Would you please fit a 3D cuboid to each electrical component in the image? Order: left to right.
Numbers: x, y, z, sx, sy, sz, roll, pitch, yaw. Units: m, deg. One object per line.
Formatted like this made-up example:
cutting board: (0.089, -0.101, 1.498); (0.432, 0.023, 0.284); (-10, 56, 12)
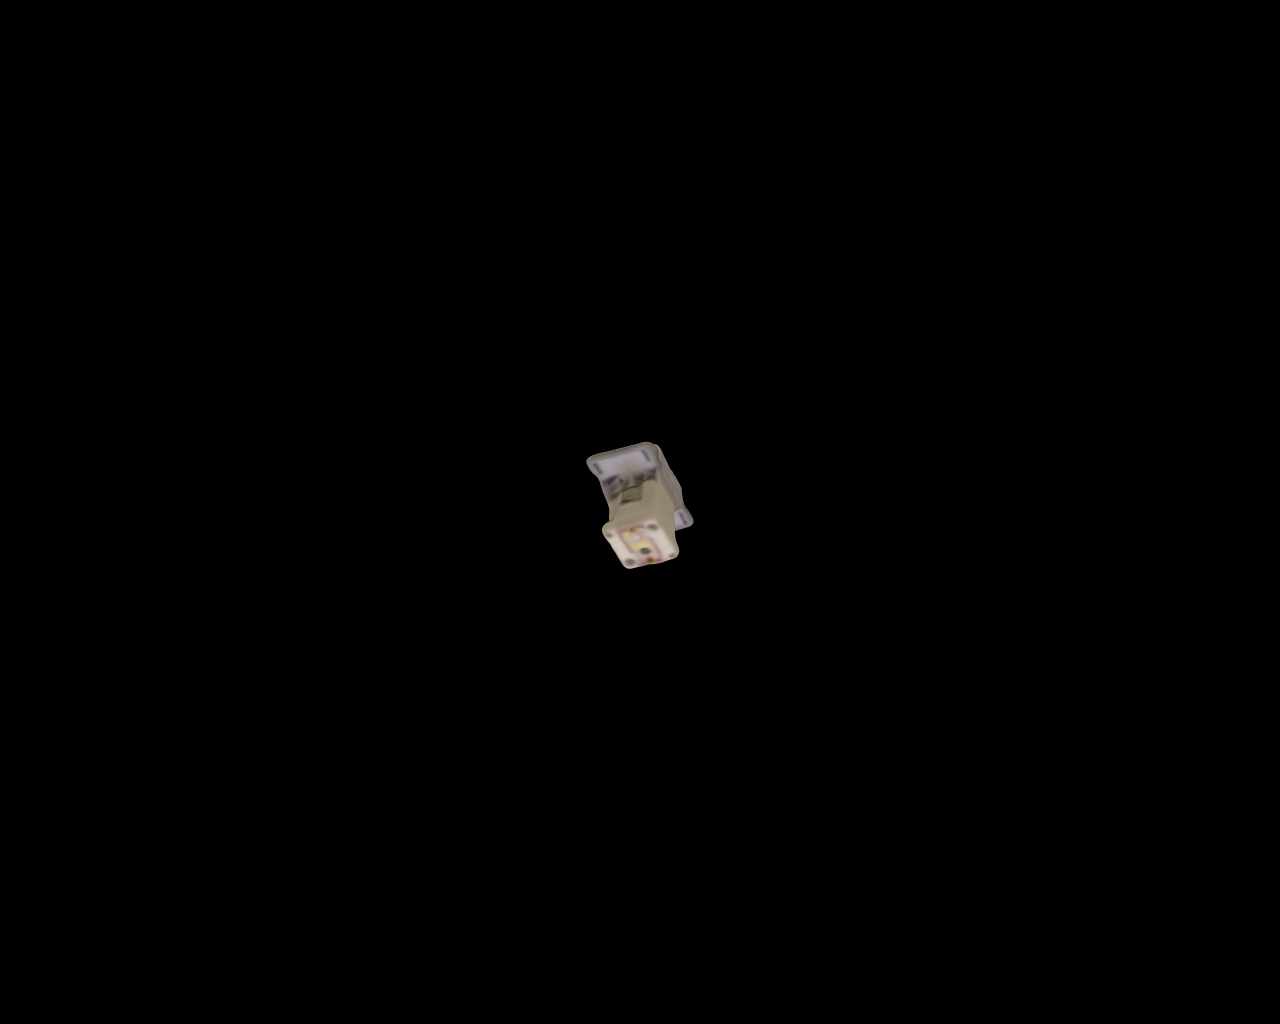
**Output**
electrical component: (0.001, -0.003, 0.650); (0.042, 0.064, 0.081); (-14, -42, 17)
